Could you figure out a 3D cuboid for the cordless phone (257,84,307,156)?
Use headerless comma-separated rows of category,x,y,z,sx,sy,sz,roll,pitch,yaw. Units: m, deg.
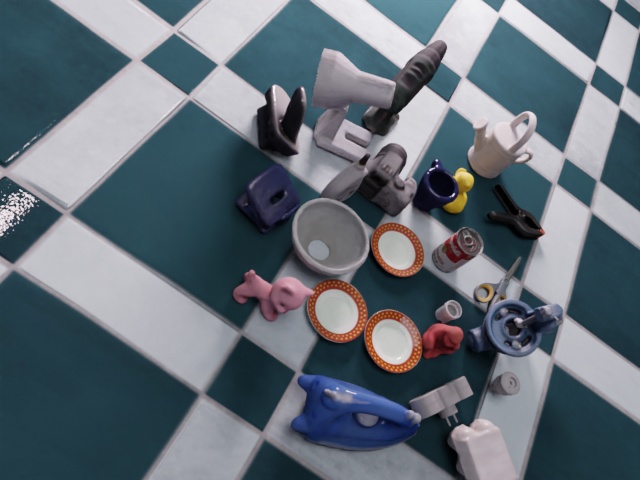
cordless phone,-0.063,-0.277,1.198,0.094,0.184,0.147,0,66,-25

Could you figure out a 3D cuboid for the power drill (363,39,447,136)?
power drill,0.191,-0.347,1.337,0.075,0.208,0.230,39,56,-2

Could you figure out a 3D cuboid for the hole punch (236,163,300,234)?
hole punch,-0.095,-0.084,1.143,0.101,0.091,0.109,46,56,3

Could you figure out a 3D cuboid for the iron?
iron,0.088,0.303,1.004,0.259,0.141,0.118,17,60,-17

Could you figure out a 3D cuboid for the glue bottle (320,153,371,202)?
glue bottle,0.064,-0.131,1.191,0.078,0.173,0.037,-24,77,-32

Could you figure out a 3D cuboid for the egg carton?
egg carton,0.309,0.423,1.090,0.107,0.069,0.150,-8,69,-28

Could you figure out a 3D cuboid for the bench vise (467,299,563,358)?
bench vise,0.435,0.161,1.189,0.208,0.219,0.121,-25,78,-32

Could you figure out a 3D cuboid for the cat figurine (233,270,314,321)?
cat figurine,-0.082,0.093,1.045,0.128,0.117,0.067,30,57,-8

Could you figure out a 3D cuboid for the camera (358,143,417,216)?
camera,0.162,-0.152,1.291,0.143,0.100,0.137,38,56,-3

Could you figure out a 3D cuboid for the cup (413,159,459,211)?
cup,0.255,-0.119,1.321,0.092,0.094,0.117,8,62,-21

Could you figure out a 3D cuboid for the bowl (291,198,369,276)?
bowl,0.011,0.004,1.158,0.168,0.074,0.167,11,62,-20

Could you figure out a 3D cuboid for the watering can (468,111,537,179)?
watering can,0.455,-0.243,1.416,0.173,0.193,0.101,2,64,-24

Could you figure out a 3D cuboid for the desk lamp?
desk lamp,0.059,-0.294,1.245,0.203,0.213,0.118,22,58,-13

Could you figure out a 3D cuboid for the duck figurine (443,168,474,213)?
duck figurine,0.330,-0.122,1.362,0.078,0.086,0.104,15,60,-18

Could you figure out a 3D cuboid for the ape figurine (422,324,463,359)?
ape figurine,0.254,0.201,1.162,0.078,0.092,0.076,27,57,-10
